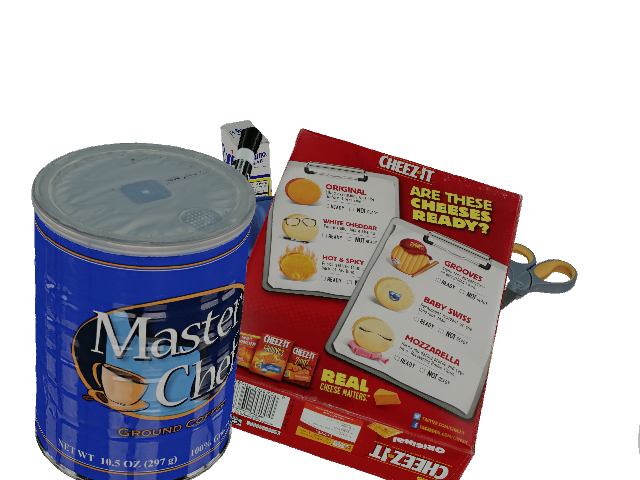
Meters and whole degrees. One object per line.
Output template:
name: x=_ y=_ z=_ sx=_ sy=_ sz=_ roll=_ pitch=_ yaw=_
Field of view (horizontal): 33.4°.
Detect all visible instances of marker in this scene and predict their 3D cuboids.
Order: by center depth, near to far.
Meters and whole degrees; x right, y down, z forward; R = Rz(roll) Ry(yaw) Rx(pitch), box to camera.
marker: x=-0.068 y=-0.047 z=0.871 sx=0.020 sy=0.121 sz=0.020 roll=8 pitch=-38 yaw=6

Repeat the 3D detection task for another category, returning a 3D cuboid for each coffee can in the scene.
coffee can: x=-0.089 y=0.036 z=0.527 sx=0.102 sy=0.140 sz=0.103 roll=6 pitch=29 yaw=-4

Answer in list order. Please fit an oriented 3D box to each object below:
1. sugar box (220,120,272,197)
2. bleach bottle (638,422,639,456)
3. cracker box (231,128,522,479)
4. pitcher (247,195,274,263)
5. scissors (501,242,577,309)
sugar box: x=-0.089 y=-0.051 z=1.319 sx=0.048 sy=0.176 sz=0.093 roll=-12 pitch=25 yaw=-15
bleach bottle: x=0.284 y=0.081 z=0.716 sx=0.103 sy=0.068 sz=0.250 roll=12 pitch=23 yaw=23
cracker box: x=0.032 y=0.041 z=0.696 sx=0.164 sy=0.213 sz=0.072 roll=17 pitch=-41 yaw=2
pitcher: x=-0.044 y=0.088 z=1.114 sx=0.149 sy=0.243 sz=0.145 roll=-15 pitch=31 yaw=-20
scissors: x=0.192 y=0.039 z=1.107 sx=0.201 sy=0.016 sz=0.096 roll=-11 pitch=37 yaw=-43
